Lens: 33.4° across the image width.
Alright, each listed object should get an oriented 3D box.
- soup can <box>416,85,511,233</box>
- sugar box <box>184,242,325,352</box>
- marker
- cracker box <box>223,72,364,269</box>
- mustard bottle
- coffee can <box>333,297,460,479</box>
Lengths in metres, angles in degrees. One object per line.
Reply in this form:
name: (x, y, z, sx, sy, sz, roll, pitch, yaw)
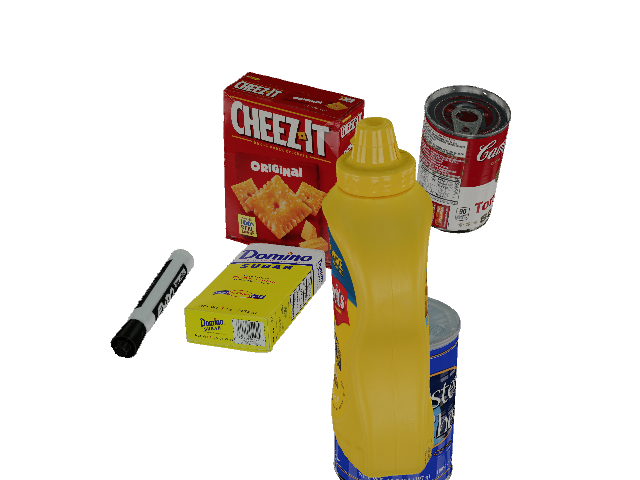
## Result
soup can: (0.112, -0.064, 0.866, 0.068, 0.102, 0.068, 2, 42, -2)
sugar box: (-0.065, 0.056, 1.131, 0.093, 0.048, 0.176, 6, 27, 17)
marker: (-0.119, 0.044, 0.764, 0.020, 0.020, 0.121, 0, 30, 17)
cracker box: (-0.037, -0.084, 1.325, 0.164, 0.214, 0.072, 17, 35, 22)
mustard bottle: (0.032, 0.026, 0.578, 0.058, 0.192, 0.096, -4, 26, -2)
coffee can: (0.062, 0.127, 0.891, 0.103, 0.140, 0.103, 0, 21, 0)
